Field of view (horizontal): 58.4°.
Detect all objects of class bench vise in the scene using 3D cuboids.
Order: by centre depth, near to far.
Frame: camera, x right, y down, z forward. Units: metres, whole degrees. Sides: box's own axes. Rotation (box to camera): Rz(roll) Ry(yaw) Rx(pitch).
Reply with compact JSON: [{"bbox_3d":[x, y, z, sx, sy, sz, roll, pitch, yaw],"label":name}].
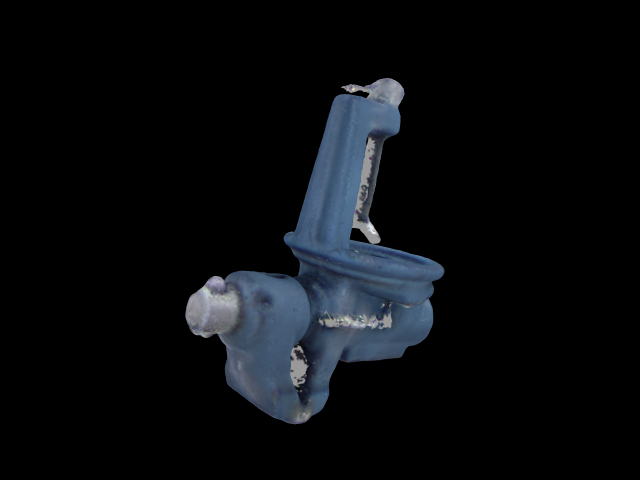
[{"bbox_3d":[0.014,0.003,0.394,0.121,0.220,0.208,9,19,29],"label":"bench vise"}]
